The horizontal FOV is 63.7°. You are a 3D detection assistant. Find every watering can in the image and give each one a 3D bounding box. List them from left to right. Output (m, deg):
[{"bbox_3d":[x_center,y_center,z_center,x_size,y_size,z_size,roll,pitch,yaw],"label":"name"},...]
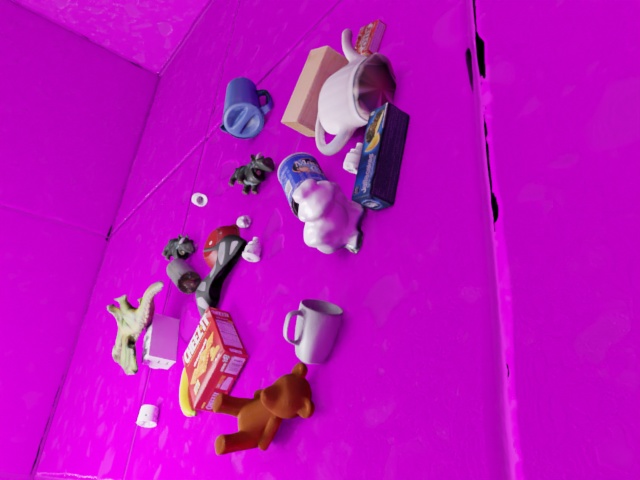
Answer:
[{"bbox_3d":[0.075,-0.357,1.156,0.223,0.103,0.351,-6,67,55],"label":"watering can"}]

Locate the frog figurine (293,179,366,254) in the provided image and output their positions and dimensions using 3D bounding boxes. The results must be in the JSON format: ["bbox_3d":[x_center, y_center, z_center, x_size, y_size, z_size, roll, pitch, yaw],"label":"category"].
[{"bbox_3d":[0.003,-0.051,1.006,0.123,0.158,0.138,16,84,61],"label":"frog figurine"}]

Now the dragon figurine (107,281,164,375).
[{"bbox_3d":[-0.555,0.281,1.561,0.405,0.122,0.246,-28,64,49],"label":"dragon figurine"}]
